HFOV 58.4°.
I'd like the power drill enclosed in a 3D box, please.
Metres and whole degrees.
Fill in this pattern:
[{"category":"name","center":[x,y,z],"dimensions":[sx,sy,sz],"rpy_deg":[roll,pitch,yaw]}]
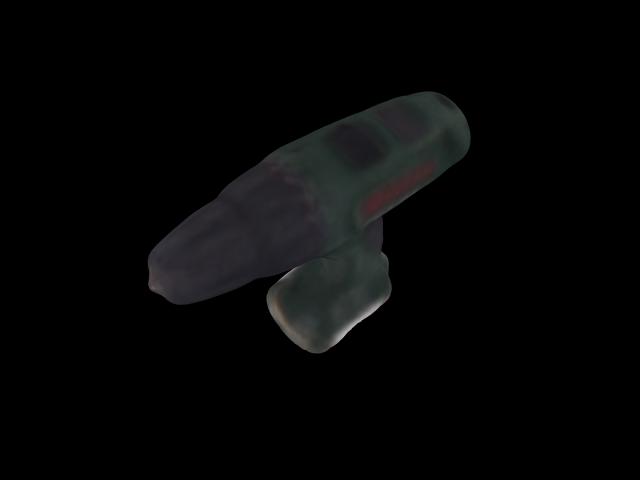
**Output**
[{"category":"power drill","center":[0.004,0.001,0.400],"dimensions":[0.230,0.208,0.075],"rpy_deg":[-38,68,-18]}]
